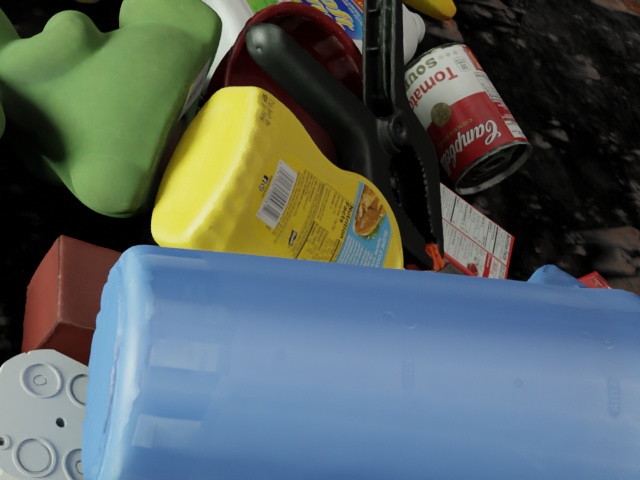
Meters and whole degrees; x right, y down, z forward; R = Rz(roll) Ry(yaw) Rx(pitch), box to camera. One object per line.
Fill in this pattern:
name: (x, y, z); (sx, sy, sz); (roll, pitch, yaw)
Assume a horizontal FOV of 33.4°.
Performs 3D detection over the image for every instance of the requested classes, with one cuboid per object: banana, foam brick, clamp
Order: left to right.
foam brick: (-0.109, 0.041, 0.551); (0.078, 0.051, 0.053); (18, 48, -29)
banana: (0.040, -0.226, 0.920); (0.197, 0.037, 0.069); (-6, 84, -41)
clamp: (0.039, -0.078, 0.686); (0.164, 0.036, 0.210); (-51, 125, -42)

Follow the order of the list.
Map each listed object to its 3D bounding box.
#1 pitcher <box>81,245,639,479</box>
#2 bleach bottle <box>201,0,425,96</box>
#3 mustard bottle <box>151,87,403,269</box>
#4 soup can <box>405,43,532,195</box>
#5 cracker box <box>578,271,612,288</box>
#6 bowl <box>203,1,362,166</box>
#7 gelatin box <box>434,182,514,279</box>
pitcher: (0.025, 0.080, 0.464); (0.242, 0.145, 0.149); (9, 13, -17)
bleach bottle: (-0.008, -0.164, 0.803); (0.250, 0.068, 0.102); (-14, 67, -49)
mustard bottle: (-0.004, 0.001, 0.607); (0.191, 0.058, 0.096); (36, 69, -42)
soup can: (0.113, -0.096, 0.843); (0.068, 0.069, 0.102); (-7, 62, -44)
cracker box: (0.155, 0.121, 0.692); (0.213, 0.072, 0.164); (-15, 67, -46)
bowl: (-0.024, -0.067, 0.682); (0.161, 0.055, 0.162); (9, 78, -51)
gelatin box: (0.096, 0.004, 0.774); (0.089, 0.030, 0.073); (36, 40, -12)
